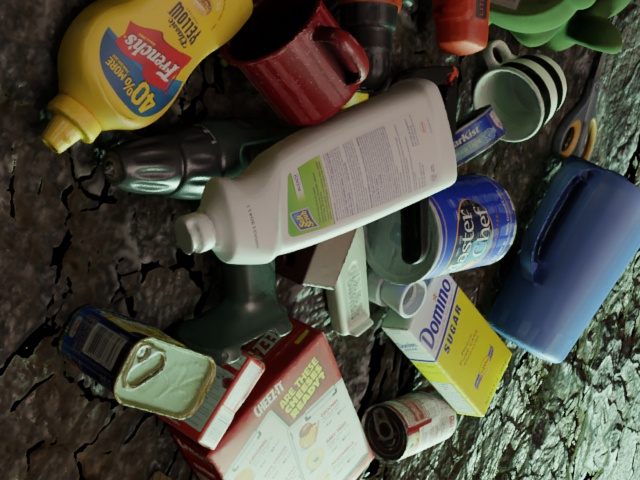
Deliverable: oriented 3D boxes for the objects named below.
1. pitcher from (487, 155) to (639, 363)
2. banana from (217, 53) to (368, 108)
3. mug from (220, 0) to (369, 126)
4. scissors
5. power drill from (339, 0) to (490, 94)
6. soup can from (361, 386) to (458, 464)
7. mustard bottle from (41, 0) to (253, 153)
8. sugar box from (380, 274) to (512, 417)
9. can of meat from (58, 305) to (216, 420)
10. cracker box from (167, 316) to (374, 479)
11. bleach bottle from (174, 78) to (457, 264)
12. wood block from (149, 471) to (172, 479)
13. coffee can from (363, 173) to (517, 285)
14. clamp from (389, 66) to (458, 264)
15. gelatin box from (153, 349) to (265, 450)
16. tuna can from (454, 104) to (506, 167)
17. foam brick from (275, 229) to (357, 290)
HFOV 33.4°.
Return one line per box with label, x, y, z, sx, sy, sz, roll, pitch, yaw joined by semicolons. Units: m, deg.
pitcher;0.303;0.022;1.314;0.243;0.149;0.145;-61;-178;5
banana;-0.008;-0.160;0.940;0.197;0.037;0.070;16;123;-49
mug;-0.010;-0.144;0.834;0.081;0.117;0.093;49;61;-38
scissors;0.330;-0.182;1.332;0.096;0.016;0.202;-20;123;-42
power drill;0.086;-0.218;0.970;0.187;0.057;0.184;0;93;-52
soup can;0.105;0.212;1.235;0.102;0.069;0.068;-10;117;-47
mustard bottle;-0.135;-0.139;0.782;0.191;0.058;0.096;-52;137;-16
sugar box;0.146;0.113;1.204;0.176;0.048;0.093;49;57;-35
can of meat;-0.150;0.097;0.868;0.102;0.084;0.057;28;87;-52
cracker box;-0.042;0.201;1.058;0.164;0.072;0.213;-46;137;-25
bleach bottle;-0.005;-0.051;0.857;0.250;0.068;0.102;-22;103;-31
wood block;-0.112;0.322;1.025;0.090;0.090;0.206;-49;139;-19
coffee can;0.124;-0.014;1.110;0.140;0.103;0.103;-10;116;-47
clamp;0.088;-0.090;1.011;0.209;0.036;0.164;-51;121;-42
gelatin box;-0.102;0.131;0.950;0.089;0.073;0.030;-58;142;-11
tuna can;0.148;-0.104;1.103;0.086;0.086;0.034;-37;98;-31
foam brick;-0.007;0.001;1.008;0.051;0.053;0.078;13;98;-51
